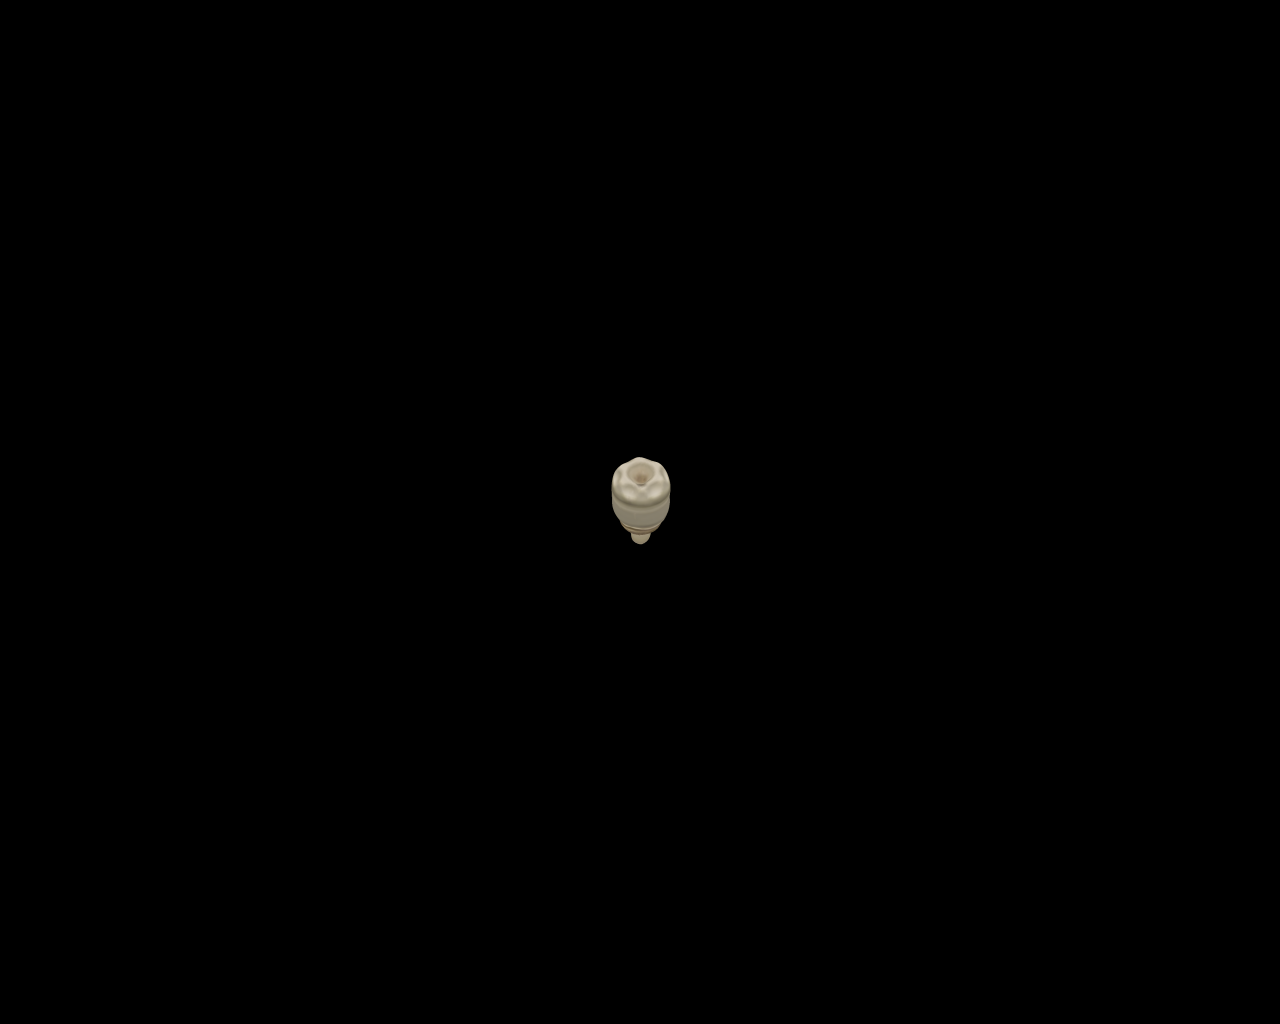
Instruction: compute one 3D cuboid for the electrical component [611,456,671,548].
[{"bbox_3d":[0.001,-0.003,0.650,0.035,0.035,0.061,0,-44,0],"label":"electrical component"}]
